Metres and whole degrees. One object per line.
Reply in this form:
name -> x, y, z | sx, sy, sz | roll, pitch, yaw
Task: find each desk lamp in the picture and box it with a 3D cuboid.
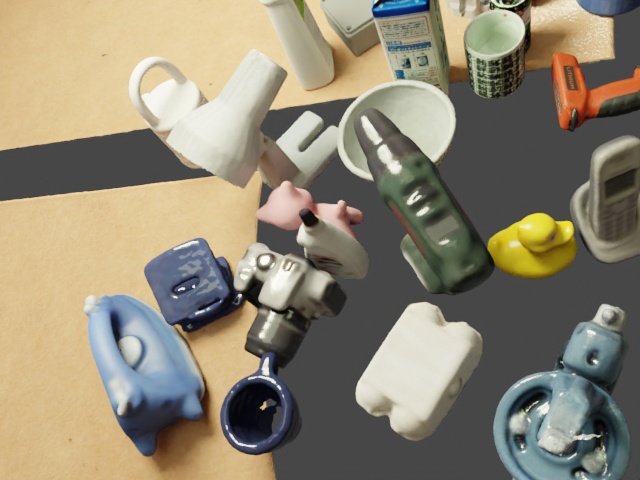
desk lamp -> -0.085, -0.149, 0.806 | 0.117, 0.214, 0.203 | 37, 82, 30

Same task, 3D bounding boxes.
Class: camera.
camera -> -0.059, 0.086, 0.749 | 0.142, 0.101, 0.137 | 20, 73, 27

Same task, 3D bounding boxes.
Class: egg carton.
egg carton -> 0.117, 0.152, 0.672 | 0.107, 0.070, 0.150 | 28, 77, 29

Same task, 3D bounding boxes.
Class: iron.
iron -> -0.261, 0.149, 0.768 | 0.118, 0.142, 0.257 | -37, 59, 0

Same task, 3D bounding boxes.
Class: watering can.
watering can -> -0.217, -0.203, 0.892 | 0.172, 0.194, 0.101 | 0, 65, 20

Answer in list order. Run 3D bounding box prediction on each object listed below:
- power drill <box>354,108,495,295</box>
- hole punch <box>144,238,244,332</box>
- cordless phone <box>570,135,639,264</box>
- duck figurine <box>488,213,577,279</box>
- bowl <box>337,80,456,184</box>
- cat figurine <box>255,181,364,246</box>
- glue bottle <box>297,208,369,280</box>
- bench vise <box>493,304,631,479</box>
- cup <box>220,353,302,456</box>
power drill -> 0.122, -0.024, 0.674 | 0.075, 0.209, 0.229 | -32, 59, 3
hole punch -> -0.178, 0.064, 0.809 | 0.108, 0.091, 0.101 | -27, 59, 6
cordless phone -> 0.353, -0.061, 0.622 | 0.147, 0.185, 0.094 | -28, 59, 6
duck figurine -> 0.254, -0.001, 0.686 | 0.104, 0.086, 0.077 | -5, 64, 18
bowl -> 0.113, -0.139, 0.812 | 0.167, 0.075, 0.167 | -8, 63, 16
cat figurine -> -0.016, -0.039, 0.784 | 0.127, 0.118, 0.067 | 2, 66, 21
glue bottle -> 0.007, 0.003, 0.723 | 0.078, 0.173, 0.037 | 3, 66, 21
bench vise -> 0.231, 0.147, 0.545 | 0.121, 0.220, 0.207 | 5, 67, 22
cup -> -0.059, 0.203, 0.696 | 0.091, 0.095, 0.118 | 0, 65, 20
